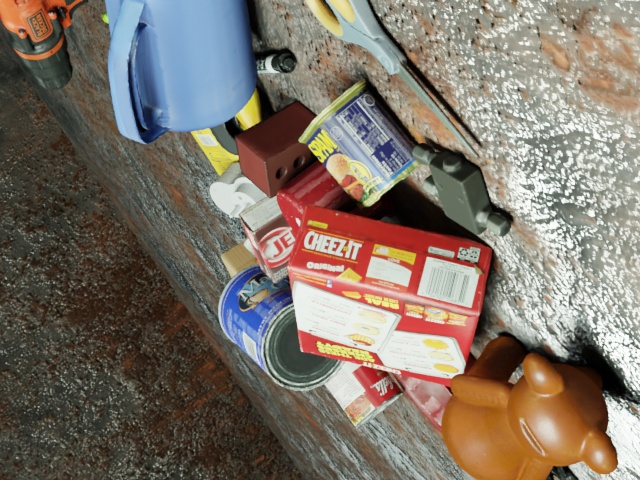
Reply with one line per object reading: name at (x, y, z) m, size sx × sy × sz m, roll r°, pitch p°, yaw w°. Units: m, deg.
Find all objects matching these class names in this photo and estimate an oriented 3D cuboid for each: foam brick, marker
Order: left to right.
marker at (-0.051, -0.169, 1.022) m, size 0.020 × 0.020 × 0.121 m, roll 57°, pitch 166°, yaw -19°
foam brick at (-0.035, -0.088, 1.039) m, size 0.051 × 0.078 × 0.053 m, roll 40°, pitch 153°, yaw 34°

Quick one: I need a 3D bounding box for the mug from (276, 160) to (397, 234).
mug at (0.018, -0.034, 1.005) m, size 0.093 × 0.081 × 0.117 m, roll 58°, pitch 165°, yaw -23°

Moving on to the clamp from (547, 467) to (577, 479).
clamp at (0.252, 0.260, 1.074) m, size 0.165 × 0.036 × 0.210 m, roll 46°, pitch 167°, yaw 22°

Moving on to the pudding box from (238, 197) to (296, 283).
pudding box at (-0.020, -0.019, 1.103) m, size 0.039 × 0.113 × 0.090 m, roll 48°, pitch 167°, yaw 36°

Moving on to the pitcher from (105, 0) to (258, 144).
pitcher at (-0.128, -0.204, 0.906) m, size 0.243 × 0.145 × 0.149 m, roll 90°, pitch 160°, yaw -60°

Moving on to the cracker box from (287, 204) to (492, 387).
cracker box at (0.062, 0.056, 0.967) m, size 0.164 × 0.072 × 0.214 m, roll 13°, pitch 157°, yaw 9°

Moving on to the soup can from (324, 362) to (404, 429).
soup can at (0.038, 0.155, 1.218) m, size 0.102 × 0.068 × 0.068 m, roll 52°, pitch 167°, yaw 12°

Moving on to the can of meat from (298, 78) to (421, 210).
can of meat at (0.035, -0.077, 0.894) m, size 0.084 × 0.057 × 0.102 m, roll 50°, pitch 167°, yaw -1°

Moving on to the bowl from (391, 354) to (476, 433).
bowl at (0.134, 0.150, 1.143) m, size 0.162 × 0.055 × 0.162 m, roll 49°, pitch 167°, yaw 15°

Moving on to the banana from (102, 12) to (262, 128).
banana at (-0.125, -0.191, 1.078) m, size 0.197 × 0.069 × 0.037 m, roll 35°, pitch 172°, yaw -25°

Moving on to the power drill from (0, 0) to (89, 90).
power drill at (-0.225, -0.245, 1.049) m, size 0.057 × 0.187 × 0.184 m, roll 46°, pitch 164°, yaw 20°

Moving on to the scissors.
scissors at (0.044, -0.137, 0.795) m, size 0.202 × 0.016 × 0.096 m, roll 54°, pitch 168°, yaw -6°

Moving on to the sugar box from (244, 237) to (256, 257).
sugar box at (-0.003, 0.041, 1.248) m, size 0.176 × 0.048 × 0.093 m, roll 43°, pitch 150°, yaw -9°

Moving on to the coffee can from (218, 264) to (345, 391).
coffee can at (-0.041, 0.092, 1.168) m, size 0.102 × 0.102 × 0.140 m, roll 59°, pitch 167°, yaw -25°

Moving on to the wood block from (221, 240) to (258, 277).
wood block at (-0.041, 0.074, 1.420) m, size 0.206 × 0.090 × 0.090 m, roll 44°, pitch 163°, yaw 52°

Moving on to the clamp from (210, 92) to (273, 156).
clamp at (-0.112, -0.142, 1.164) m, size 0.171 × 0.039 × 0.120 m, roll 50°, pitch 136°, yaw 11°

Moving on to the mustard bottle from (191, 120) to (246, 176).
mustard bottle at (-0.087, -0.086, 1.270) m, size 0.096 × 0.058 × 0.191 m, roll 7°, pitch 135°, yaw 52°
